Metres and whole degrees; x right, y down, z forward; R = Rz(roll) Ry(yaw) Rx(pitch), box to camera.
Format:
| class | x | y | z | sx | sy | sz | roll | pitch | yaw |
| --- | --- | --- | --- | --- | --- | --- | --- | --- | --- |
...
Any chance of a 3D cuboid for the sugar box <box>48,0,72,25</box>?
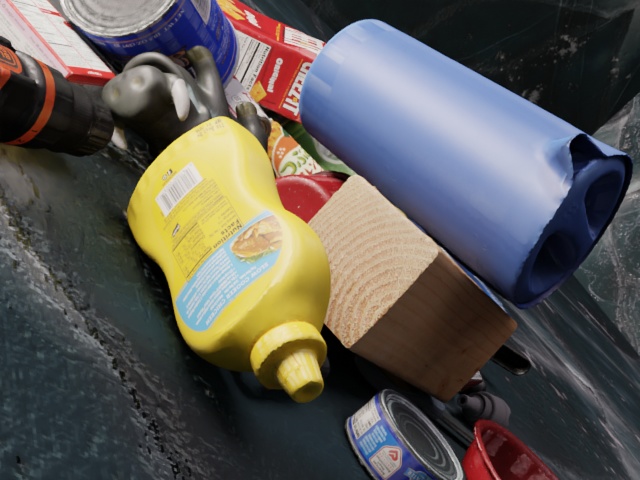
| class | x | y | z | sx | sy | sz | roll | pitch | yaw |
| --- | --- | --- | --- | --- | --- | --- | --- | --- | --- |
| sugar box | -0.241 | -0.244 | 0.905 | 0.093 | 0.048 | 0.176 | 40 | 13 | -29 |

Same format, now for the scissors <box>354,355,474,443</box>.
| class | x | y | z | sx | sy | sz | roll | pitch | yaw |
| --- | --- | --- | --- | --- | --- | --- | --- | --- | --- |
| scissors | 0.087 | 0.137 | 0.858 | 0.201 | 0.016 | 0.096 | 43 | 10 | -9 |

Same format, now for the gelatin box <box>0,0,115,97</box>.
| class | x | y | z | sx | sy | sz | roll | pitch | yaw |
| --- | --- | --- | --- | --- | --- | --- | --- | --- | --- |
| gelatin box | -0.196 | -0.138 | 0.761 | 0.089 | 0.030 | 0.073 | 48 | 14 | 7 |

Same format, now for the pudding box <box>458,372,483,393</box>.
| class | x | y | z | sx | sy | sz | roll | pitch | yaw |
| --- | --- | --- | --- | --- | --- | --- | --- | --- | --- |
| pudding box | 0.102 | 0.083 | 0.967 | 0.090 | 0.039 | 0.113 | 20 | 50 | -66 |

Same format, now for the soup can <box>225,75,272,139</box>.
| class | x | y | z | sx | sy | sz | roll | pitch | yaw |
| --- | --- | --- | --- | --- | --- | --- | --- | --- | --- |
| soup can | -0.097 | -0.119 | 0.936 | 0.102 | 0.068 | 0.068 | 52 | 14 | 21 |

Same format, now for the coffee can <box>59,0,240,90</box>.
| class | x | y | z | sx | sy | sz | roll | pitch | yaw |
| --- | --- | --- | --- | --- | --- | --- | --- | --- | --- |
| coffee can | -0.132 | -0.176 | 0.849 | 0.103 | 0.103 | 0.140 | 51 | -1 | 21 |

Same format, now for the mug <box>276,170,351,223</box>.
| class | x | y | z | sx | sy | sz | roll | pitch | yaw |
| --- | --- | --- | --- | --- | --- | --- | --- | --- | --- |
| mug | -0.006 | 0.001 | 0.852 | 0.081 | 0.093 | 0.117 | -3 | 85 | -67 |

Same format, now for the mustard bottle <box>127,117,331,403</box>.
| class | x | y | z | sx | sy | sz | roll | pitch | yaw |
| --- | --- | --- | --- | --- | --- | --- | --- | --- | --- |
| mustard bottle | -0.045 | 0.018 | 0.614 | 0.058 | 0.096 | 0.192 | 34 | 17 | -47 |

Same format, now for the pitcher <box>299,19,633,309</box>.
| class | x | y | z | sx | sy | sz | roll | pitch | yaw |
| --- | --- | --- | --- | --- | --- | --- | --- | --- | --- |
| pitcher | 0.101 | -0.060 | 0.818 | 0.243 | 0.149 | 0.144 | 38 | 16 | 27 |

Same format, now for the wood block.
| class | x | y | z | sx | sy | sz | roll | pitch | yaw |
| --- | --- | --- | --- | --- | --- | --- | --- | --- | --- |
| wood block | 0.063 | 0.043 | 0.794 | 0.091 | 0.090 | 0.205 | 45 | 4 | 31 |

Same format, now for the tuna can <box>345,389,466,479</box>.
| class | x | y | z | sx | sy | sz | roll | pitch | yaw |
| --- | --- | --- | --- | --- | --- | --- | --- | --- | --- |
| tuna can | 0.058 | 0.142 | 0.712 | 0.086 | 0.034 | 0.086 | 43 | 13 | -13 |

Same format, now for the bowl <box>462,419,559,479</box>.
| class | x | y | z | sx | sy | sz | roll | pitch | yaw |
| --- | --- | --- | --- | --- | --- | --- | --- | --- | --- |
| bowl | 0.145 | 0.205 | 0.748 | 0.162 | 0.055 | 0.162 | 44 | 13 | -13 |

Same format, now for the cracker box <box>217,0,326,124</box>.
| class | x | y | z | sx | sy | sz | roll | pitch | yaw |
| --- | --- | --- | --- | --- | --- | --- | --- | --- | --- |
| cracker box | -0.095 | -0.204 | 1.072 | 0.213 | 0.072 | 0.164 | 24 | 16 | -9 |

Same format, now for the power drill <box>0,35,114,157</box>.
| class | x | y | z | sx | sy | sz | roll | pitch | yaw |
| --- | --- | --- | --- | --- | --- | --- | --- | --- | --- |
| power drill | -0.214 | -0.132 | 0.616 | 0.188 | 0.057 | 0.184 | 52 | 14 | 24 |

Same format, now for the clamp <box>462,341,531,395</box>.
| class | x | y | z | sx | sy | sz | roll | pitch | yaw |
| --- | --- | --- | --- | --- | --- | --- | --- | --- | --- |
| clamp | 0.132 | 0.080 | 1.125 | 0.210 | 0.036 | 0.164 | 50 | 22 | 24 |

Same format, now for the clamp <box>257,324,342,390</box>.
| class | x | y | z | sx | sy | sz | roll | pitch | yaw |
| --- | --- | --- | --- | --- | --- | --- | --- | --- | --- |
| clamp | -0.034 | 0.047 | 0.697 | 0.120 | 0.039 | 0.171 | 39 | 6 | -2 |
